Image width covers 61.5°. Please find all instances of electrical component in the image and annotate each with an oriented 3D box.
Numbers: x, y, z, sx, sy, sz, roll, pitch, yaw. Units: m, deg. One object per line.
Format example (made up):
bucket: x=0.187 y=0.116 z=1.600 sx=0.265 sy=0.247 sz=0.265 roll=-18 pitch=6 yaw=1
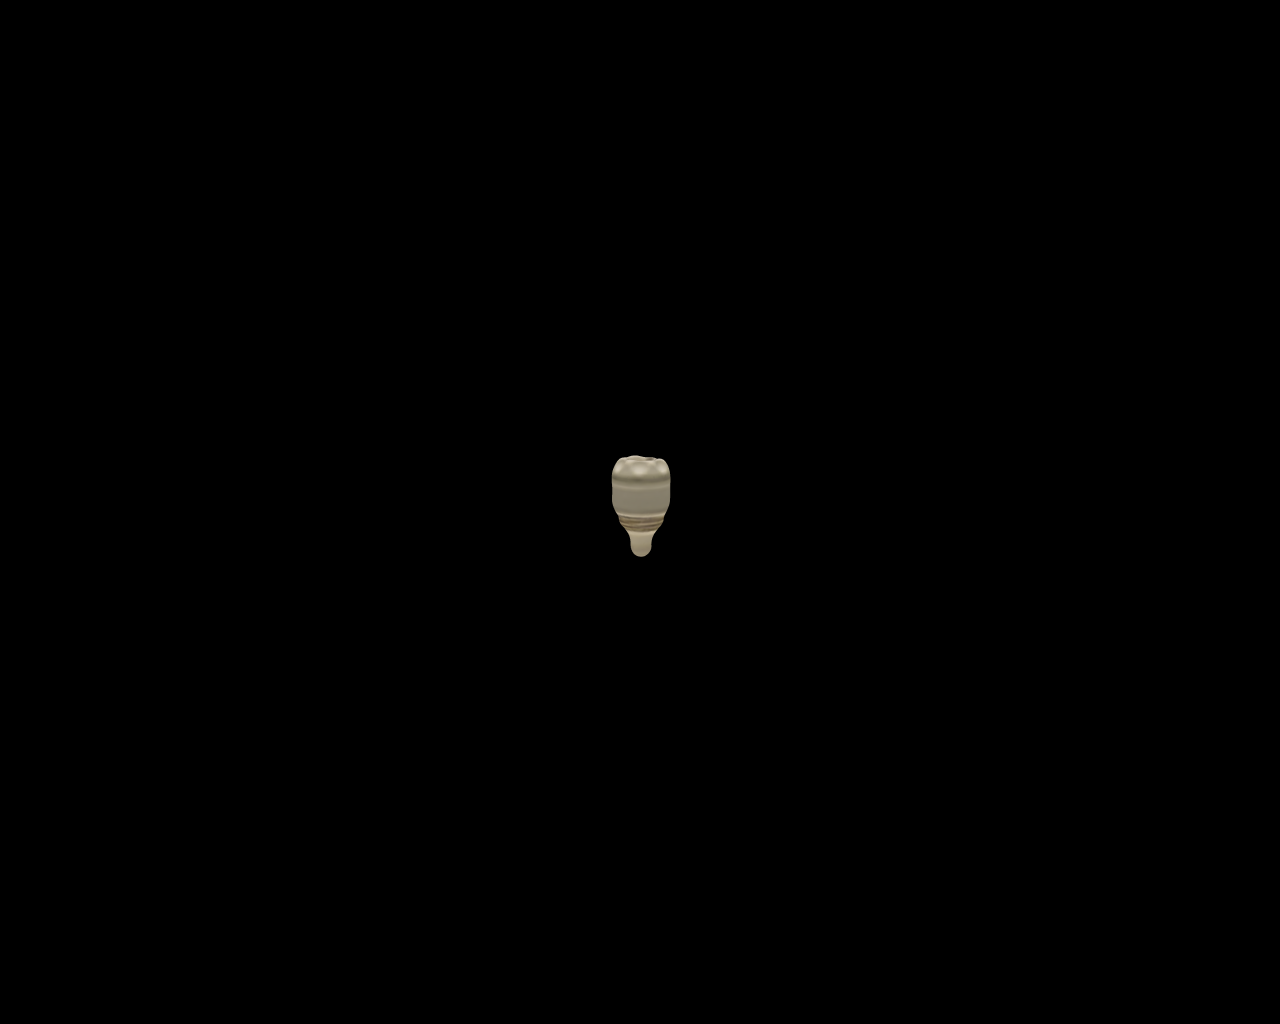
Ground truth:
electrical component: x=0.001 y=-0.003 z=0.650 sx=0.035 sy=0.061 sz=0.035 roll=0 pitch=11 yaw=0
